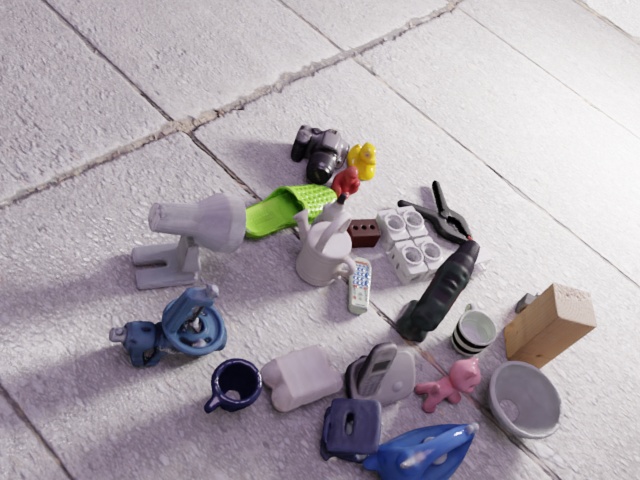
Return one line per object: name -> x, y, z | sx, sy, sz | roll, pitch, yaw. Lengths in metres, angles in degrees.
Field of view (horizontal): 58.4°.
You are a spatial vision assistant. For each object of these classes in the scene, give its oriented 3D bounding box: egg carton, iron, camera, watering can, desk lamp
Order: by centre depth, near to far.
iron -> 0.214, 0.386, 1.055 | 0.259, 0.141, 0.118 | -17, 62, -29
egg carton -> -0.035, 0.266, 1.106 | 0.151, 0.069, 0.107 | -15, 60, -28
desk lamp -> -0.261, -0.002, 1.136 | 0.204, 0.213, 0.117 | -7, 57, -23
watering can -> 0.010, 0.006, 1.236 | 0.173, 0.194, 0.101 | 25, 50, 0
camera -> -0.003, -0.219, 1.461 | 0.143, 0.100, 0.137 | 20, 50, -4

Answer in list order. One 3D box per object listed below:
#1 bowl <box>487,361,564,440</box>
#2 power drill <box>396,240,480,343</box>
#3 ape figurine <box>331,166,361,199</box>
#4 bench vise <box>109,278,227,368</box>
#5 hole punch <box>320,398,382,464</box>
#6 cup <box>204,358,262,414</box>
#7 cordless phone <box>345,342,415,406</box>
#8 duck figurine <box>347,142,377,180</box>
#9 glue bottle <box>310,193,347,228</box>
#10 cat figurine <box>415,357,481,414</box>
bowl -> 0.416, 0.344, 1.200 | 0.168, 0.074, 0.167 | 10, 52, -12
power drill -> 0.247, 0.122, 1.222 | 0.075, 0.208, 0.230 | 34, 51, 8
ape figurine -> 0.069, -0.149, 1.439 | 0.078, 0.092, 0.076 | 1, 54, -18
bench vise -> -0.255, 0.157, 1.014 | 0.208, 0.219, 0.121 | -20, 63, -30
hole punch -> 0.057, 0.351, 1.060 | 0.101, 0.091, 0.108 | 15, 51, -7
cup -> -0.165, 0.281, 1.033 | 0.091, 0.095, 0.118 | 41, 52, 14
cordless phone -> 0.133, 0.247, 1.103 | 0.148, 0.185, 0.094 | -10, 58, -25
duck figurine -> 0.119, -0.222, 1.515 | 0.078, 0.086, 0.104 | -8, 58, -24
glue bottle -> 0.028, -0.050, 1.298 | 0.078, 0.173, 0.037 | 38, 52, 11
cat figurine -> 0.271, 0.288, 1.164 | 0.128, 0.117, 0.067 | -13, 59, -27
